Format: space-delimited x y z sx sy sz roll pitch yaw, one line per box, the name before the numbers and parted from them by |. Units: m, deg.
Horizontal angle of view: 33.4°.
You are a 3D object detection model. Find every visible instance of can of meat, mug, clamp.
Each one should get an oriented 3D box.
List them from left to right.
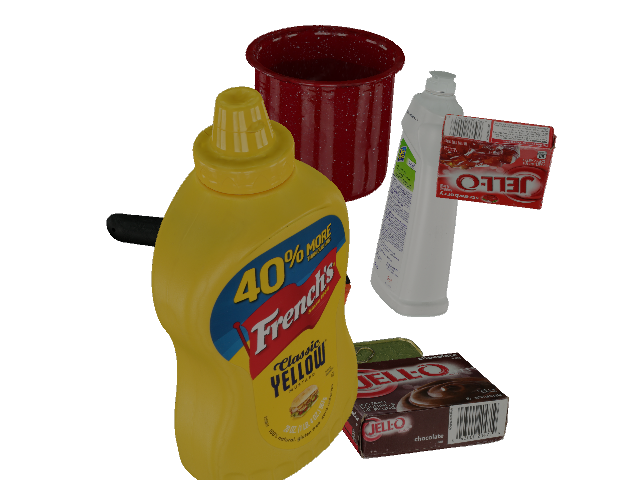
clamp | -0.069 -0.002 0.928 0.210 0.036 0.164 40 55 19
mug | 0.008 -0.080 0.650 0.093 0.081 0.117 18 35 24
can of meat | 0.074 0.177 1.362 0.102 0.084 0.057 -5 25 -21

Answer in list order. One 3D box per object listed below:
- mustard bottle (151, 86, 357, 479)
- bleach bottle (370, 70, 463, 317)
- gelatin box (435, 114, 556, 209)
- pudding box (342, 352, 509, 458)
mustard bottle | -0.028 0.020 0.470 0.096 0.192 0.058 -31 45 -32
bleach bottle | 0.111 -0.052 1.133 0.068 0.251 0.103 -1 23 -22
gelatin box | 0.141 -0.062 0.866 0.089 0.030 0.073 8 -38 8
pudding box | 0.068 0.118 0.781 0.113 0.039 0.090 -2 17 -17
